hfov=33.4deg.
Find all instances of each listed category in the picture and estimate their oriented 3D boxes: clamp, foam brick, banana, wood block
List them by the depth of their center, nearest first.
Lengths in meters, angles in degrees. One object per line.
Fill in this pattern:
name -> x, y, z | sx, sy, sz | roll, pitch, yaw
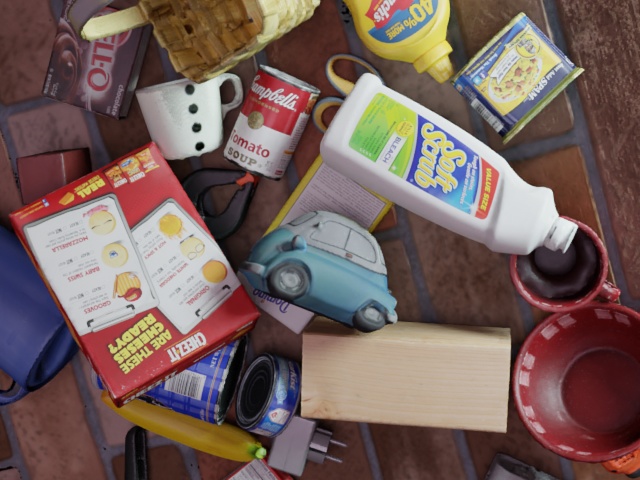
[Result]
wood block -> 0.090, 0.136, 1.099 | 0.206, 0.090, 0.091 | 3, 98, 10
foam brick -> -0.281, -0.069, 1.137 | 0.053, 0.078, 0.051 | -4, 99, 10
clamp -> -0.146, -0.030, 1.141 | 0.171, 0.039, 0.120 | -42, 94, 8
banana -> -0.141, 0.201, 1.160 | 0.198, 0.069, 0.037 | 16, 63, 15
clamp -> -0.202, 0.321, 1.195 | 0.165, 0.036, 0.210 | 47, 111, 14

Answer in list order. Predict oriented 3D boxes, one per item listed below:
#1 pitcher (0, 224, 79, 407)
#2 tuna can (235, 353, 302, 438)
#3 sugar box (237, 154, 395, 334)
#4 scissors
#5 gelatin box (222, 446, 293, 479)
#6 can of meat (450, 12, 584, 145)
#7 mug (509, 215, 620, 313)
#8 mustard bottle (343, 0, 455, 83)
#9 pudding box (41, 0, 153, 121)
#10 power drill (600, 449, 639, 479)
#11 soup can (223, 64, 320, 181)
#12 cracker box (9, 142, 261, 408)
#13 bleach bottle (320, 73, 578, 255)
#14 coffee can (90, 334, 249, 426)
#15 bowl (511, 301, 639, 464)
pitcher -> -0.366, 0.052, 1.144 | 0.243, 0.149, 0.145 | 34, 141, 7
tuna can -> -0.055, 0.163, 1.126 | 0.033, 0.086, 0.086 | 22, 103, -26
sugar box -> -0.007, 0.001, 1.118 | 0.093, 0.048, 0.176 | 36, 105, 1
scissors -> 0.075, -0.110, 1.103 | 0.202, 0.016, 0.096 | 42, 104, 2
gelatin box -> -0.071, 0.283, 1.176 | 0.089, 0.030, 0.073 | -40, 89, 14
can of meat -> 0.191, -0.160, 1.050 | 0.102, 0.057, 0.084 | -43, 87, -1
mug -> 0.245, 0.025, 1.060 | 0.117, 0.081, 0.093 | 29, 101, 5
mustard bottle -> 0.073, -0.239, 1.064 | 0.096, 0.058, 0.191 | -35, 92, 6
pudding box -> -0.235, -0.193, 1.131 | 0.090, 0.039, 0.113 | 18, 101, 6
power drill -> 0.399, 0.225, 1.078 | 0.185, 0.057, 0.187 | -38, 88, 16
soup can -> -0.051, -0.120, 1.097 | 0.068, 0.068, 0.102 | 25, 102, 5
cracker box -> -0.184, 0.034, 1.064 | 0.164, 0.072, 0.214 | -30, 78, -16
bleach bottle -> 0.129, -0.063, 1.021 | 0.251, 0.068, 0.102 | 28, 78, 17
coffee can -> -0.158, 0.128, 1.132 | 0.140, 0.102, 0.103 | 16, 100, 7
bowl -> 0.277, 0.145, 1.066 | 0.162, 0.055, 0.162 | -11, 67, 26
